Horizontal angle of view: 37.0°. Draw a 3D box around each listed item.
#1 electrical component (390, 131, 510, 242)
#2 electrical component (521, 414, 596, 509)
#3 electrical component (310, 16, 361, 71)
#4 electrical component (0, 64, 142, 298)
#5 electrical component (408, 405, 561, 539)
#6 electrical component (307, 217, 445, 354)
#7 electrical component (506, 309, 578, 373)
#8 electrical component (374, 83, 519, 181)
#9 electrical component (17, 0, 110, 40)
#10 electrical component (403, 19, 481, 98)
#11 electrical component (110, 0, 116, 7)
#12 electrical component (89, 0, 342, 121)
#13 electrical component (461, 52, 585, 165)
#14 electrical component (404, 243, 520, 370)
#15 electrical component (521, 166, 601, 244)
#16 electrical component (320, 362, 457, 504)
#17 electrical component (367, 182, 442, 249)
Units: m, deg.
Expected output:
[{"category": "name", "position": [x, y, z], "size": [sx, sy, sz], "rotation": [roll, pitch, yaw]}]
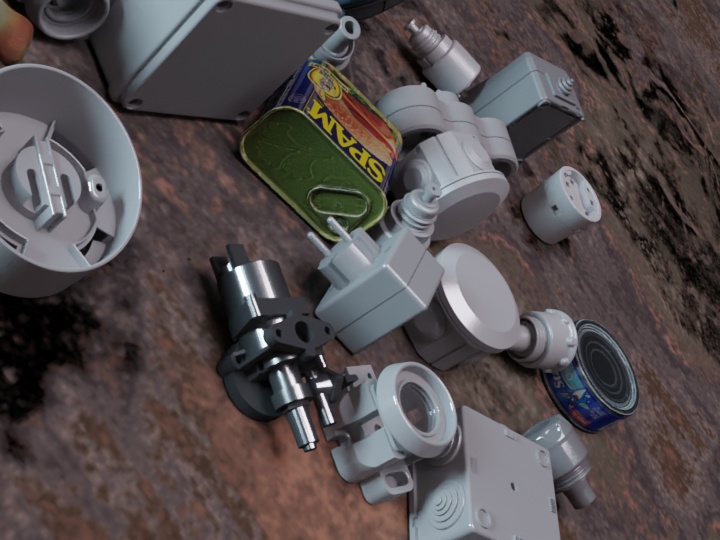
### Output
[{"category": "electrical component", "position": [0.063, -0.059, 0.780], "size": [0.080, 0.080, 0.051], "rotation": [1, 56, -50]}, {"category": "electrical component", "position": [0.139, 0.135, 0.742], "size": [0.062, 0.043, 0.043], "rotation": [56, 35, -1]}, {"category": "electrical component", "position": [-0.024, -0.161, 0.768], "size": [0.048, 0.062, 0.048], "rotation": [10, 72, -33]}, {"category": "electrical component", "position": [-0.155, -0.039, 0.514], "size": [0.099, 0.064, 0.099], "rotation": [31, 41, -31]}, {"category": "electrical component", "position": [0.077, 0.140, 0.659], "size": [0.100, 0.048, 0.099], "rotation": [30, 42, -32]}, {"category": "electrical component", "position": [0.000, 0.000, 0.666], "size": [0.076, 0.066, 0.047], "rotation": [47, 36, -12]}, {"category": "electrical component", "position": [0.127, 0.051, 0.796], "size": [0.062, 0.048, 0.048], "rotation": [7, 57, -39]}, {"category": "electrical component", "position": [0.065, -0.116, 0.851], "size": [0.138, 0.052, 0.073], "rotation": [14, 52, -43]}, {"category": "electrical component", "position": [-0.172, -0.166, 0.616], "size": [0.066, 0.048, 0.055], "rotation": [4, 52, -49]}, {"category": "electrical component", "position": [0.068, -0.182, 0.919], "size": [0.078, 0.040, 0.040], "rotation": [44, 36, -15]}, {"category": "electrical component", "position": [-0.141, -0.221, 0.683], "size": [0.062, 0.061, 0.096], "rotation": [-15, 74, -54]}, {"category": "electrical component", "position": [-0.086, -0.145, 0.646], "size": [0.109, 0.109, 0.056], "rotation": [-3, 62, -51]}, {"category": "electrical component", "position": [0.143, -0.144, 0.929], "size": [0.062, 0.096, 0.061], "rotation": [14, 52, -44]}, {"category": "electrical component", "position": [0.068, 0.026, 0.739], "size": [0.080, 0.051, 0.080], "rotation": [30, 42, -32]}, {"category": "electrical component", "position": [0.174, -0.055, 0.935], "size": [0.055, 0.047, 0.055], "rotation": [30, 42, -32]}, {"category": "electrical component", "position": [0.018, 0.088, 0.624], "size": [0.058, 0.057, 0.078], "rotation": [1, 62, -50]}, {"category": "electrical component", "position": [0.030, -0.028, 0.720], "size": [0.040, 0.078, 0.040], "rotation": [21, 40, -19]}]
